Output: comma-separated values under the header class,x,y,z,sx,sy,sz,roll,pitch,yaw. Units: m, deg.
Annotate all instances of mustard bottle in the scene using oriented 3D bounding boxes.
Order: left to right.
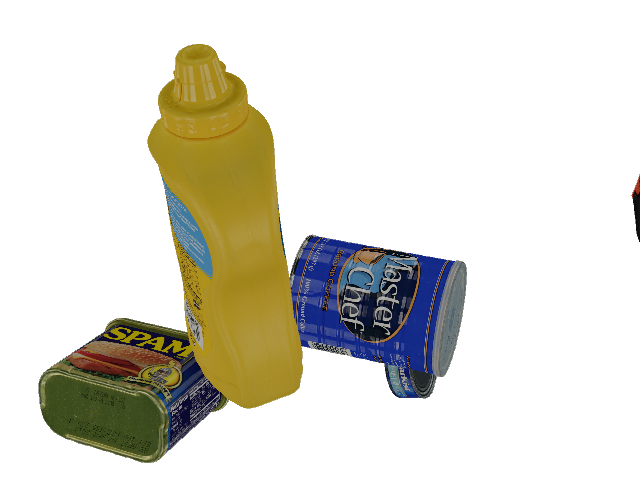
class,x,y,z,sx,sy,sz,roll,pitch,yaw
mustard bottle,-0.049,-0.011,0.536,0.058,0.191,0.096,-17,42,-13

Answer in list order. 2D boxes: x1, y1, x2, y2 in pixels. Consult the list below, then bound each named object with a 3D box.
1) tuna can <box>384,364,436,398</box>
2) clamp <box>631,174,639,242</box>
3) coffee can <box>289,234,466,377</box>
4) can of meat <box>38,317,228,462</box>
class,x,y,z,sx,sy,sz,roll,pitch,yaw
tuna can,0.104,0.139,1.229,0.034,0.086,0.086,-5,-2,26
clamp,0.272,0.011,0.694,0.120,0.039,0.171,-3,46,-22
coffee can,0.050,0.057,0.947,0.140,0.103,0.102,10,3,16
can of meat,-0.124,0.099,0.714,0.102,0.057,0.083,11,22,21
